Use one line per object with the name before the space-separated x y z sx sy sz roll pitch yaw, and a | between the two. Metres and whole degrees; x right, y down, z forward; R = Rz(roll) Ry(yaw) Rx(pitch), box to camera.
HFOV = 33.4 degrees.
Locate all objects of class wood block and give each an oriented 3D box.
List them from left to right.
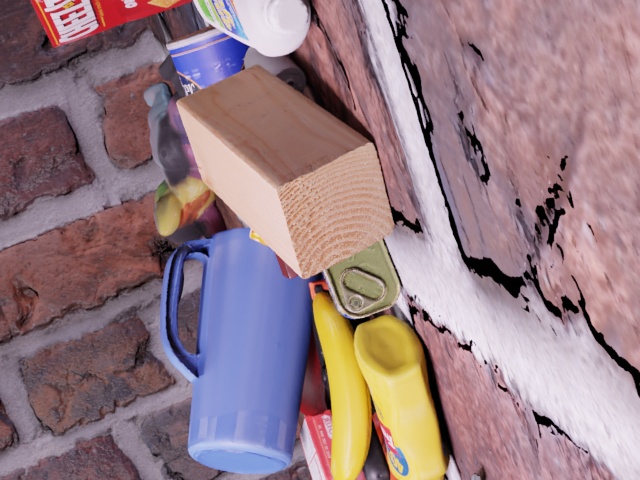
wood block | -0.033 -0.065 0.907 0.206 0.090 0.091 42 155 51

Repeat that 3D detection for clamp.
clamp | 0.021 0.145 1.105 0.165 0.036 0.210 147 111 -75

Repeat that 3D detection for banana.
banana | 0.019 0.146 1.015 0.070 0.037 0.198 -8 82 48

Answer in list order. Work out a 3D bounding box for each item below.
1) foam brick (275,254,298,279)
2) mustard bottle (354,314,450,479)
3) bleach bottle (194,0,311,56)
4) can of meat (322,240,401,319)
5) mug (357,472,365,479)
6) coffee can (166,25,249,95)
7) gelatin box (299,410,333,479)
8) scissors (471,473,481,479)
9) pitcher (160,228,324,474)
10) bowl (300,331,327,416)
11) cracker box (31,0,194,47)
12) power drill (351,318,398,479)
foam brick | -0.007 0.001 1.083 0.051 0.078 0.053 -165 55 -82
mustard bottle | 0.082 0.168 0.989 0.096 0.058 0.191 -122 12 -57
bleach bottle | -0.061 -0.219 0.923 0.251 0.068 0.102 -133 23 -64
can of meat | 0.029 0.021 0.965 0.084 0.057 0.102 110 138 -82
mug | 0.063 0.300 1.425 0.117 0.093 0.081 -42 -59 -59
coffee can | -0.089 -0.157 1.123 0.103 0.102 0.140 -138 27 -74
gelatin box | 0.005 0.223 1.109 0.089 0.030 0.073 105 148 -66
scissors | 0.146 0.263 0.964 0.202 0.016 0.096 94 152 -73
pitcher | -0.082 0.115 1.130 0.145 0.149 0.243 52 -142 -57
bowl | 0.000 0.149 1.255 0.162 0.055 0.162 -1 -90 -75
cracker box | -0.195 -0.282 1.095 0.164 0.213 0.072 119 130 -80
power drill | 0.068 0.188 1.154 0.188 0.057 0.184 -123 16 -64
